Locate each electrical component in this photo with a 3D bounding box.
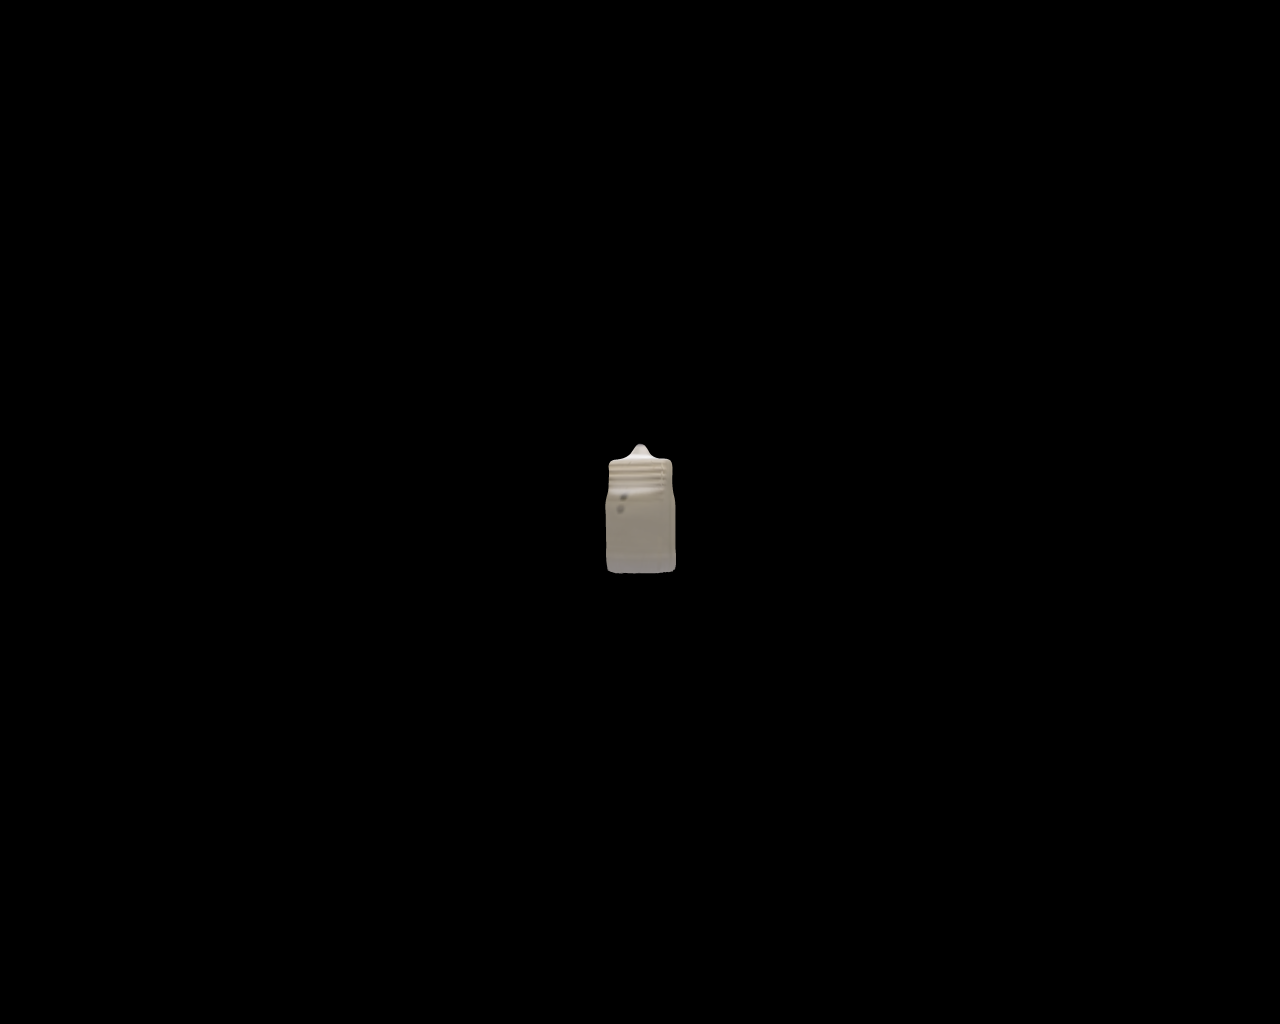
[{"bbox_3d":[0.001,-0.003,0.650,0.043,0.081,0.043,0,0,0],"label":"electrical component"}]
